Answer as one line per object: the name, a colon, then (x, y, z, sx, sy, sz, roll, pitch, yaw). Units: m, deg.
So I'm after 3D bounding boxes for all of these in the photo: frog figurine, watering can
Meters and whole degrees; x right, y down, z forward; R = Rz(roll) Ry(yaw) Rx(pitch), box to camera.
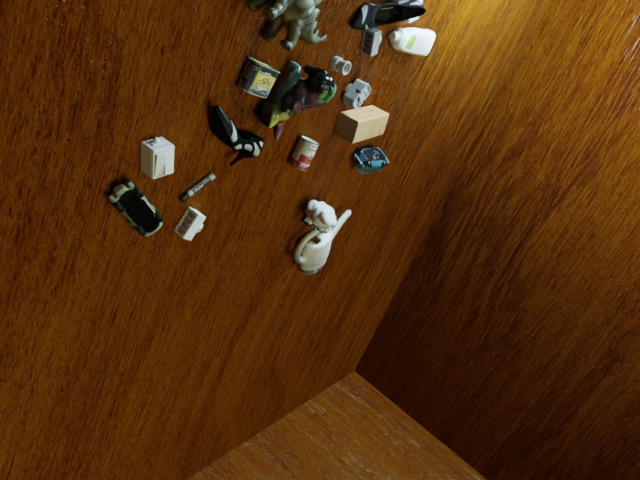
frog figurine: (0.006, -0.099, 1.966, 0.124, 0.138, 0.157, -41, 174, -18)
watering can: (0.009, 0.013, 2.165, 0.353, 0.105, 0.219, -32, 147, -40)
